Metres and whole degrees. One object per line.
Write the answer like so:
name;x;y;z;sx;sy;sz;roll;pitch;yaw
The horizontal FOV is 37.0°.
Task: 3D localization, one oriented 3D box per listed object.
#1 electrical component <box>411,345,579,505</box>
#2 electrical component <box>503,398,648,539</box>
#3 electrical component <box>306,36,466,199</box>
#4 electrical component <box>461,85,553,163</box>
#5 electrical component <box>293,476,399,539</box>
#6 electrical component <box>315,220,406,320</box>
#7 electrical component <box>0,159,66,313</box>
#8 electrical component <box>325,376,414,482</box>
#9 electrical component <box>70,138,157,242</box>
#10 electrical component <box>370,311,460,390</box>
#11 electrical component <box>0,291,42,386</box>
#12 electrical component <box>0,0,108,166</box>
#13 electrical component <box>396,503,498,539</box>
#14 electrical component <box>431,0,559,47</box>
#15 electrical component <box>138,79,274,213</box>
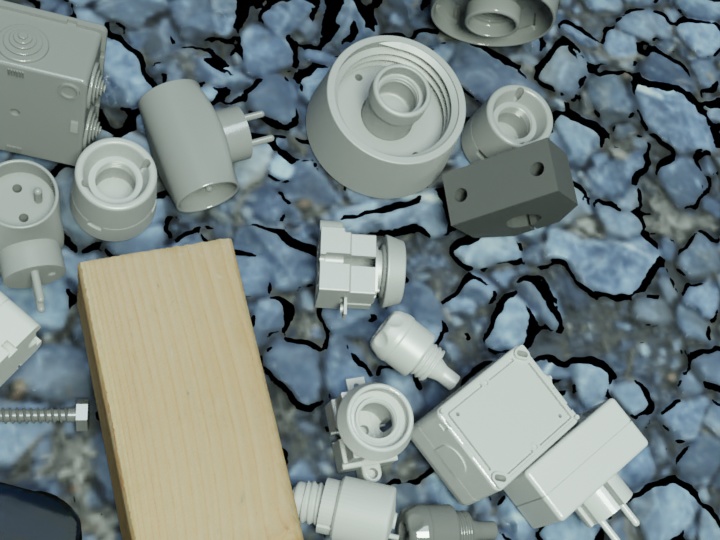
electrical component;0.088;0.097;0.691;0.096;0.061;0.061;-34;83;-31
electrical component;0.150;0.140;0.695;0.083;0.047;0.075;-35;82;-23
electrical component;0.021;-0.110;0.745;0.108;0.060;0.108;5;69;-13
electrical component;0.106;-0.100;0.771;0.055;0.047;0.055;5;69;-13
electrical component;-0.013;0.145;0.654;0.078;0.040;0.040;11;67;4
electrical component;0.000;0.000;0.708;0.055;0.048;0.066;4;69;-6
electrical component;-0.198;-0.014;0.641;0.043;0.077;0.079;-12;74;-19
electrical component;0.006;0.097;0.668;0.048;0.055;0.066;-7;73;-17
electrical component;-0.156;-0.052;0.683;0.055;0.047;0.055;5;69;-13
electrical component;0.038;0.056;0.703;0.061;0.035;0.035;38;66;-2
electrical component;-0.238;0.051;0.622;0.056;0.050;0.089;40;66;1
electrical component;-0.208;-0.114;0.665;0.100;0.099;0.048;12;55;-10
electrical component;0.056;0.163;0.669;0.061;0.035;0.035;2;70;-17
electrical component;0.098;-0.206;0.783;0.099;0.099;0.064;10;75;-12
electrical component;-0.097;-0.086;0.713;0.079;0.043;0.077;-18;76;-20
